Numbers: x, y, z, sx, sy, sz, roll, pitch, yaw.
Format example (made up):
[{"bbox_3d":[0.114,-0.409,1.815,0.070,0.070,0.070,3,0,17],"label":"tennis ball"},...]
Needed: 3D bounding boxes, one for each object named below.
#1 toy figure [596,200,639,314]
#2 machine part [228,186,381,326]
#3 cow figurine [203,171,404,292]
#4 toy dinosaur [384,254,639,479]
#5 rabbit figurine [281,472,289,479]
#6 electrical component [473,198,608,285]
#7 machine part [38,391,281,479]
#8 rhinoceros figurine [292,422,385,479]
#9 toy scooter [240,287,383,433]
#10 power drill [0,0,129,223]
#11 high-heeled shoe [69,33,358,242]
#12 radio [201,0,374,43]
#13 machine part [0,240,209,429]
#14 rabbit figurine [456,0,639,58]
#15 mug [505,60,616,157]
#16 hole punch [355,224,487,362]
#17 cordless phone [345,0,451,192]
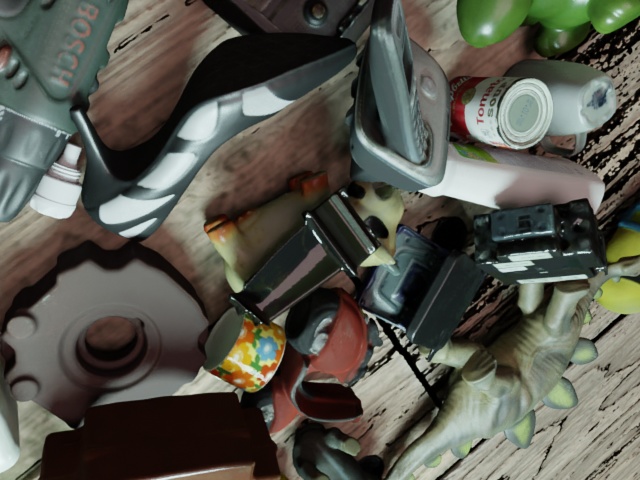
[{"bbox_3d":[0.420,0.011,0.698,0.082,0.089,0.180,37,93,-22],"label":"toy figure"},{"bbox_3d":[-0.015,0.022,0.464,0.139,0.039,0.084,-37,114,-9],"label":"machine part"},{"bbox_3d":[-0.001,-0.002,0.525,0.195,0.086,0.127,-27,108,-15],"label":"cow figurine"},{"bbox_3d":[0.217,0.177,0.661,0.471,0.105,0.198,-38,121,5],"label":"toy dinosaur"},{"bbox_3d":[-0.053,0.357,0.566,0.162,0.173,0.121,-31,119,-16],"label":"rabbit figurine"},{"bbox_3d":[0.225,0.004,0.553,0.134,0.115,0.058,28,58,-52],"label":"electrical component"},{"bbox_3d":[-0.151,0.235,0.502,0.201,0.087,0.200,1,127,-23],"label":"machine part"},{"bbox_3d":[0.034,0.298,0.620,0.073,0.112,0.190,-44,105,-31],"label":"rhinoceros figurine"},{"bbox_3d":[0.009,0.139,0.572,0.135,0.075,0.183,24,106,-22],"label":"toy scooter"},{"bbox_3d":[-0.258,-0.150,0.374,0.207,0.086,0.232,33,88,-23],"label":"power drill"},{"bbox_3d":[-0.082,-0.074,0.443,0.249,0.086,0.145,-14,137,-1],"label":"high-heeled shoe"},{"bbox_3d":[0.014,-0.258,0.457,0.131,0.073,0.229,40,89,-27],"label":"radio"},{"bbox_3d":[-0.190,0.089,0.491,0.179,0.056,0.179,-7,109,-22],"label":"machine part"},{"bbox_3d":[0.206,-0.250,0.512,0.170,0.121,0.159,-23,107,-17],"label":"rabbit figurine"},{"bbox_3d":[0.257,-0.138,0.575,0.081,0.107,0.109,-24,112,-12],"label":"mug"},{"bbox_3d":[0.113,0.054,0.598,0.115,0.092,0.142,29,88,-53],"label":"hole punch"},{"bbox_3d":[0.061,-0.140,0.439,0.184,0.089,0.146,67,30,-59],"label":"cordless phone"}]
